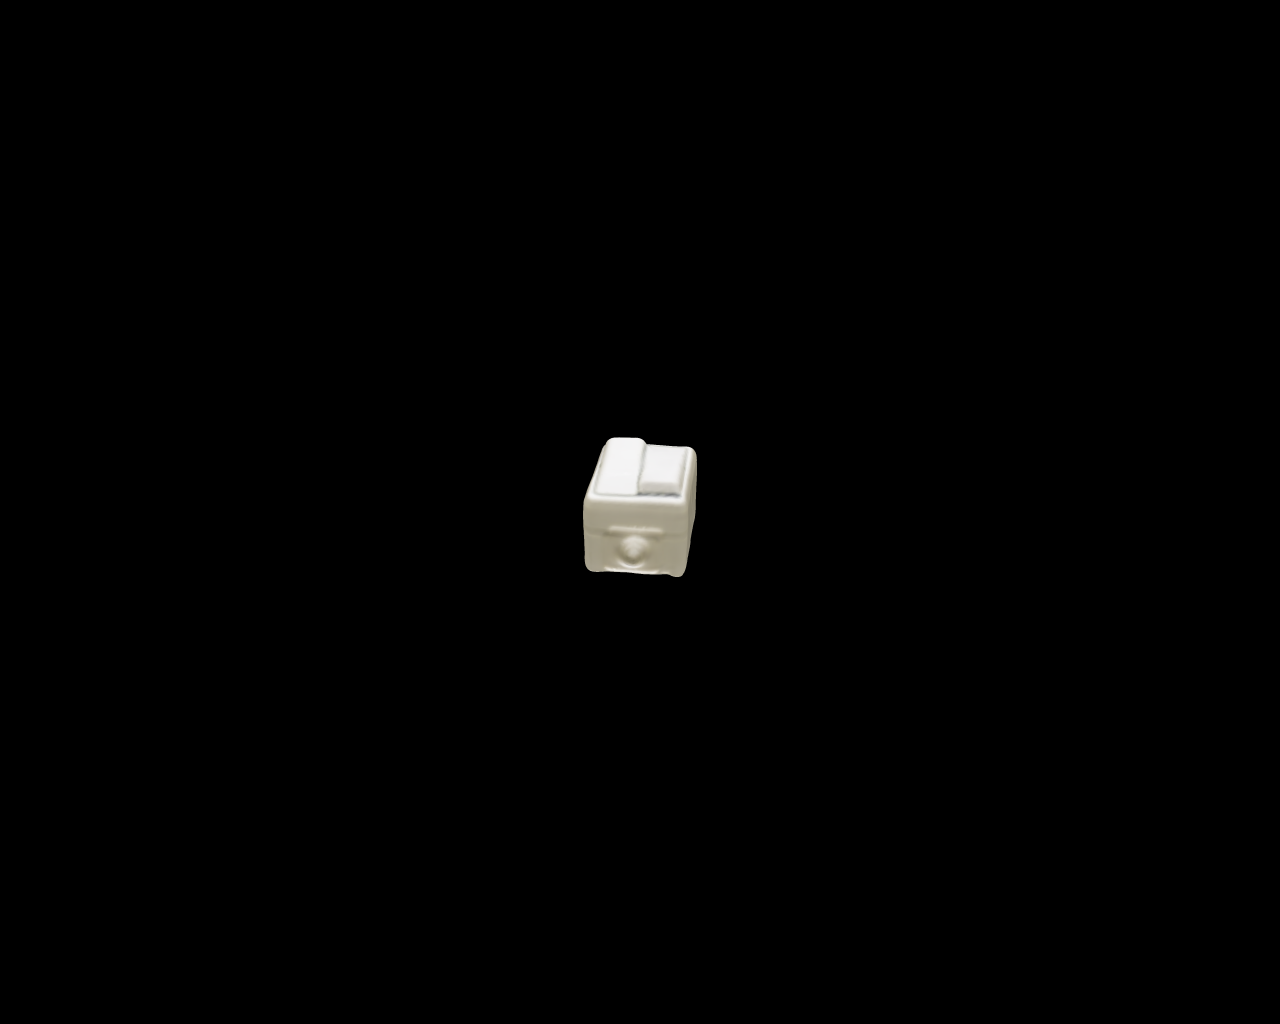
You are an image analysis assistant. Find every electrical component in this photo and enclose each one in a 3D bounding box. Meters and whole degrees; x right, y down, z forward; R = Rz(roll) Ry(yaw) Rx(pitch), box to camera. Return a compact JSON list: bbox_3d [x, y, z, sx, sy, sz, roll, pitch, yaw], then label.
[{"bbox_3d":[0.001,-0.003,0.650,0.062,0.061,0.096,4,30,7],"label":"electrical component"}]
